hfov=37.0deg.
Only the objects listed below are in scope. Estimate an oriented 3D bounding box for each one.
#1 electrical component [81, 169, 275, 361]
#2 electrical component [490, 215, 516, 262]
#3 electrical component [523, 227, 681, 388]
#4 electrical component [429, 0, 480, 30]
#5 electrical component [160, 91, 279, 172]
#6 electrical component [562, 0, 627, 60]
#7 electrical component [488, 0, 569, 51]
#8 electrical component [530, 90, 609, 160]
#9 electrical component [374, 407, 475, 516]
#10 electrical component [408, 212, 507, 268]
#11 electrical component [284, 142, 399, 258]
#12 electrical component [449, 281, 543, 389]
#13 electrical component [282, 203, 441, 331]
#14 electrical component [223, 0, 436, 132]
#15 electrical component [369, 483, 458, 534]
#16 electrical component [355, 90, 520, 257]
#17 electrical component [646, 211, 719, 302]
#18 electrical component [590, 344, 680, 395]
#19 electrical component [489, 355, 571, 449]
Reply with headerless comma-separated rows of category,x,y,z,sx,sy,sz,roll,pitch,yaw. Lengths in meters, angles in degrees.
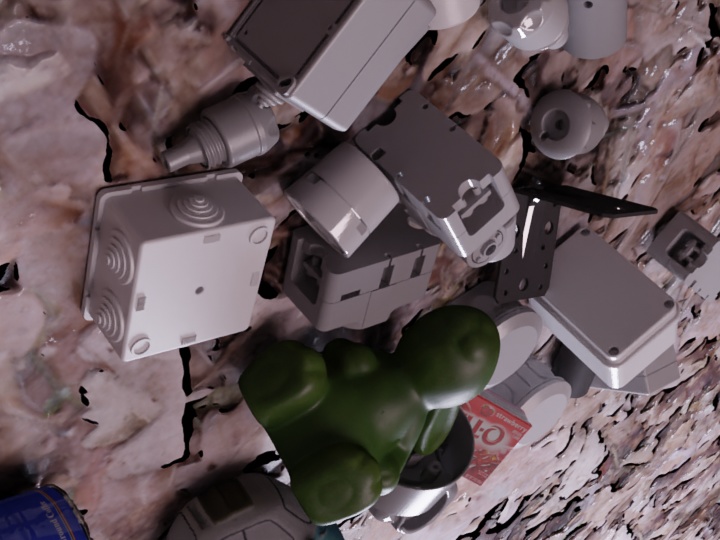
electrical component,-0.100,-0.002,0.598,0.100,0.048,0.099,-14,136,-37
electrical component,0.091,-0.040,0.761,0.040,0.040,0.078,-30,143,-20
electrical component,0.197,0.029,0.880,0.078,0.113,0.057,-39,148,-8
electrical component,0.039,-0.168,0.575,0.044,0.044,0.065,-33,140,-16
electrical component,-0.075,-0.069,0.566,0.061,0.035,0.035,-28,143,-20
electrical component,0.145,-0.176,0.671,0.043,0.043,0.081,-36,145,-13
electrical component,0.107,-0.154,0.656,0.043,0.043,0.062,-52,146,12
electrical component,0.154,-0.103,0.758,0.062,0.048,0.048,-10,134,-49
electrical component,0.034,0.141,0.847,0.099,0.099,0.064,-7,137,-42
electrical component,0.067,-0.032,0.723,0.044,0.065,0.044,-27,142,-23
electrical component,-0.010,-0.043,0.644,0.047,0.055,0.055,-44,146,-6
electrical component,0.102,0.053,0.862,0.080,0.051,0.080,-27,142,-23
electrical component,0.000,0.000,0.702,0.089,0.050,0.055,-17,137,-34
electrical component,-0.017,-0.118,0.549,0.096,0.061,0.061,-51,145,10
electrical component,0.039,0.188,0.933,0.053,0.059,0.095,-51,145,9
electrical component,0.048,-0.057,0.656,0.050,0.089,0.055,-42,146,-4
electrical component,0.309,-0.014,1.000,0.050,0.055,0.089,-51,145,10
electrical component,0.252,0.073,1.027,0.047,0.083,0.075,-20,101,-32
electrical component,0.149,0.119,0.980,0.080,0.051,0.080,-27,142,-23
